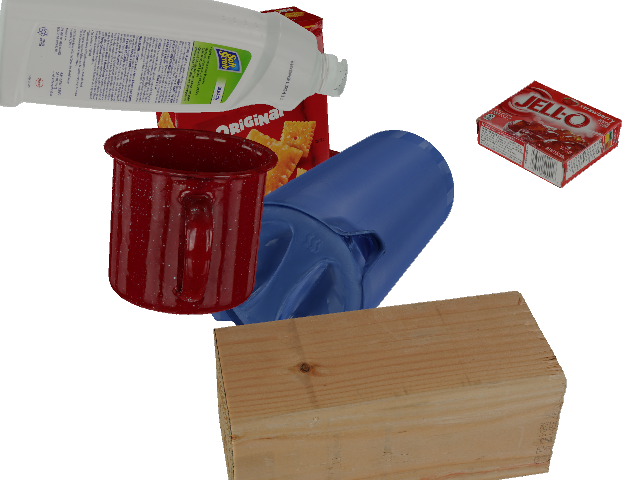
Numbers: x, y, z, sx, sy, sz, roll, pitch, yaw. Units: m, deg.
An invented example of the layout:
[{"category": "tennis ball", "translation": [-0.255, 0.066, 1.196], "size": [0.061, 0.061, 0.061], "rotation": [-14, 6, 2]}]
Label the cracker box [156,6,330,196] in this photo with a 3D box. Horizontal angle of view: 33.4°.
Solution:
[{"category": "cracker box", "translation": [-0.075, -0.110, 1.060], "size": [0.164, 0.214, 0.072], "rotation": [-15, 27, -25]}]

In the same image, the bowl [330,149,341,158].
[{"category": "bowl", "translation": [-0.016, -0.056, 1.245], "size": [0.162, 0.055, 0.162], "rotation": [6, 27, -3]}]

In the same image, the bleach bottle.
[{"category": "bleach bottle", "translation": [-0.106, -0.133, 0.788], "size": [0.250, 0.068, 0.103], "rotation": [7, -42, -14]}]

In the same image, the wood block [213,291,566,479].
[{"category": "wood block", "translation": [0.040, 0.103, 0.688], "size": [0.206, 0.090, 0.091], "rotation": [-6, 37, -9]}]

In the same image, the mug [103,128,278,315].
[{"category": "mug", "translation": [-0.070, -0.007, 0.573], "size": [0.093, 0.081, 0.117], "rotation": [2, 20, -15]}]

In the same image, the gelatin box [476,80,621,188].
[{"category": "gelatin box", "translation": [0.181, -0.087, 0.852], "size": [0.073, 0.030, 0.089], "rotation": [-33, 49, -27]}]

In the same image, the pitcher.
[{"category": "pitcher", "translation": [0.015, -0.006, 0.908], "size": [0.149, 0.145, 0.242], "rotation": [23, 31, 18]}]
